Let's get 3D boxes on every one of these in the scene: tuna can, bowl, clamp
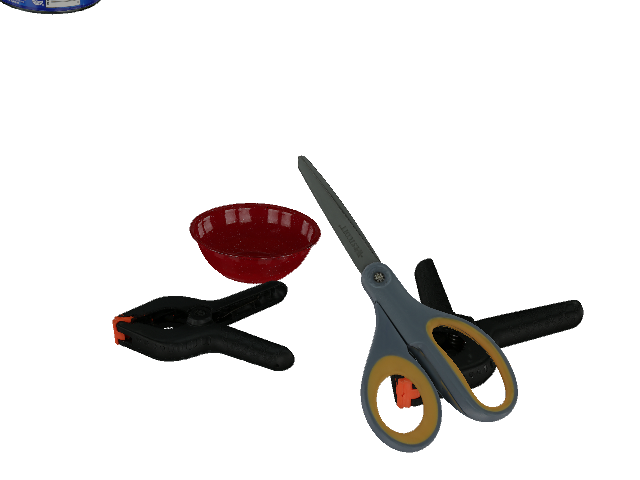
[{"bbox_3d":[-0.203,-0.201,0.793,0.086,0.034,0.086,6,36,-4],"label":"tuna can"},{"bbox_3d":[-0.082,0.009,1.322,0.162,0.055,0.162,3,25,-2],"label":"bowl"},{"bbox_3d":[-0.105,0.075,1.006,0.171,0.039,0.120,5,28,2],"label":"clamp"},{"bbox_3d":[0.113,0.079,0.936,0.165,0.036,0.209,20,34,34],"label":"clamp"}]

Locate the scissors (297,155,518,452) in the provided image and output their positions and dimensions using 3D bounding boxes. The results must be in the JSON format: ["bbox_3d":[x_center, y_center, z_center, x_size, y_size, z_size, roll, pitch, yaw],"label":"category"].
[{"bbox_3d":[0.026,0.041,0.625,0.096,0.202,0.016,-42,-19,-18],"label":"scissors"}]
